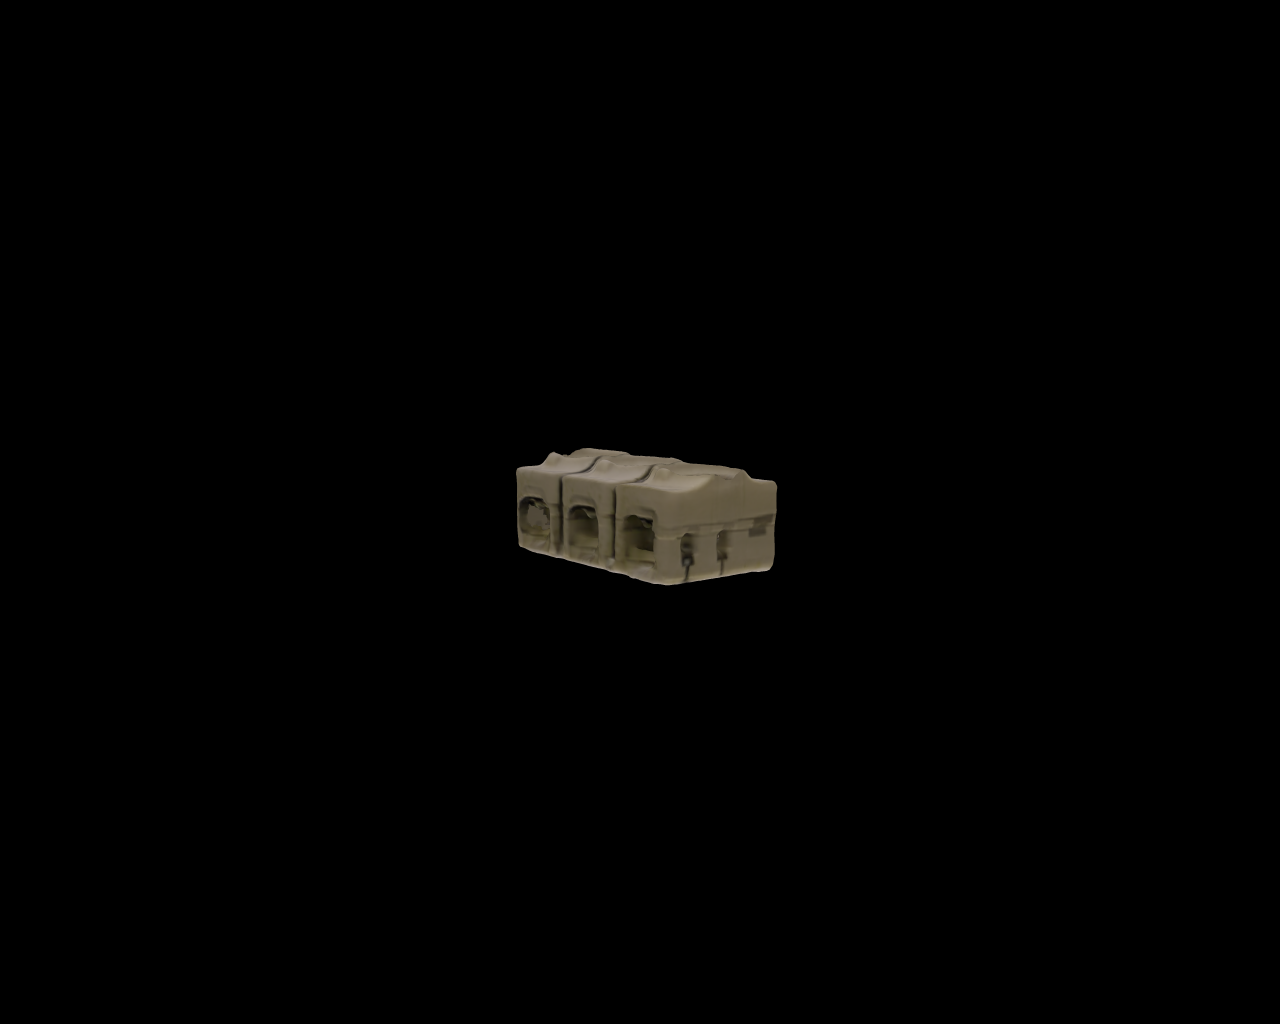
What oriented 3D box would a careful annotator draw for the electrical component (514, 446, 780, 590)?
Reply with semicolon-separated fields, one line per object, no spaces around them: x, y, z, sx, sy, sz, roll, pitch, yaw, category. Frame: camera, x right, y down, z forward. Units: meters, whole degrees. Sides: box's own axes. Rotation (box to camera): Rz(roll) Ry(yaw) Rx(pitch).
0.001;-0.003;0.650;0.090;0.061;0.150;-7;12;-39;electrical component
